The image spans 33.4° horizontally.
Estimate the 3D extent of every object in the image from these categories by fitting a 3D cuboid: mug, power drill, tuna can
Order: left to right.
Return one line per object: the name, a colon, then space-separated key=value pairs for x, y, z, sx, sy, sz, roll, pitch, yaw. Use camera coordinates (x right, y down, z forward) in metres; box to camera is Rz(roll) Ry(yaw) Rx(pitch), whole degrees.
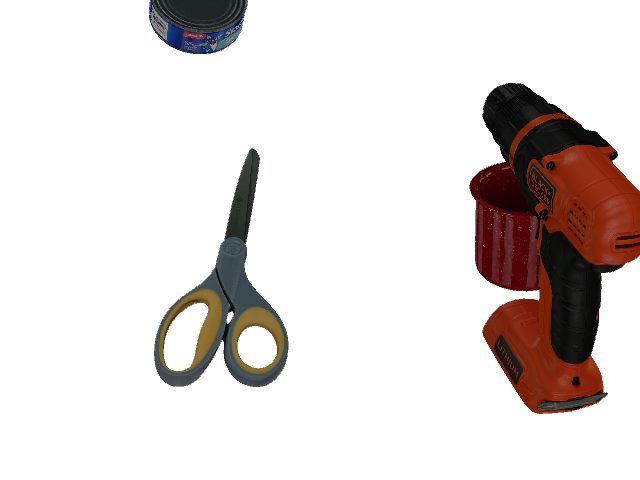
tuna can: x=-0.109 y=-0.207 z=0.946 sx=0.086 sy=0.086 sz=0.034 roll=0 pitch=-31 yaw=-13
mug: x=0.179 y=-0.006 z=0.898 sx=0.093 sy=0.081 sz=0.117 roll=-21 pitch=36 yaw=-25
power drill: x=0.149 y=0.006 z=0.713 sx=0.057 sy=0.188 sz=0.184 roll=-9 pitch=35 yaw=-11

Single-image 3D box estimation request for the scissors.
scissors: x=-0.046 y=0.021 z=0.738 sx=0.096 sy=0.201 sz=0.016 roll=21 pitch=-35 yaw=10
